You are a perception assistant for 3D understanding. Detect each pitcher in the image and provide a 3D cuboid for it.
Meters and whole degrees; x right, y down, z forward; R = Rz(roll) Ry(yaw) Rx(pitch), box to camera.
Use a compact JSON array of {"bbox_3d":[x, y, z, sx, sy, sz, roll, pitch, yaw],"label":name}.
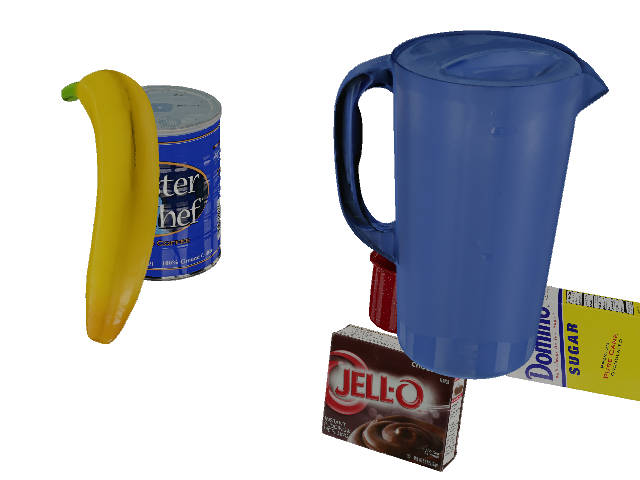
[{"bbox_3d":[0.103,-0.025,0.784,0.144,0.243,0.149,-20,33,-35],"label":"pitcher"}]

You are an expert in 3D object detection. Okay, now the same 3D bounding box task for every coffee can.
[{"bbox_3d":[-0.136,-0.051,0.920,0.103,0.140,0.103,2,28,-1],"label":"coffee can"}]

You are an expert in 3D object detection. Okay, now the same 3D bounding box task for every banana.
[{"bbox_3d":[-0.121,-0.036,0.633,0.037,0.198,0.070,12,-42,-31],"label":"banana"}]

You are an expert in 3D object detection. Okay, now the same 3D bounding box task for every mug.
[{"bbox_3d":[0.113,0.060,1.269,0.117,0.081,0.093,1,23,-8],"label":"mug"}]

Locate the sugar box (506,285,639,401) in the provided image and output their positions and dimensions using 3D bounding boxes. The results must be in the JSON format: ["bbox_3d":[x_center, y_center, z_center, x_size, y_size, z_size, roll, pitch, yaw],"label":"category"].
[{"bbox_3d":[0.274,0.103,1.053,0.176,0.093,0.048,8,22,8],"label":"sugar box"}]

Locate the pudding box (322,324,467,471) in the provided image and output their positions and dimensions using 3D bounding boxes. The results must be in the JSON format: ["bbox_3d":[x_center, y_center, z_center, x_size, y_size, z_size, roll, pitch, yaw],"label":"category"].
[{"bbox_3d":[0.060,0.126,0.868,0.114,0.090,0.039,12,17,25],"label":"pudding box"}]
